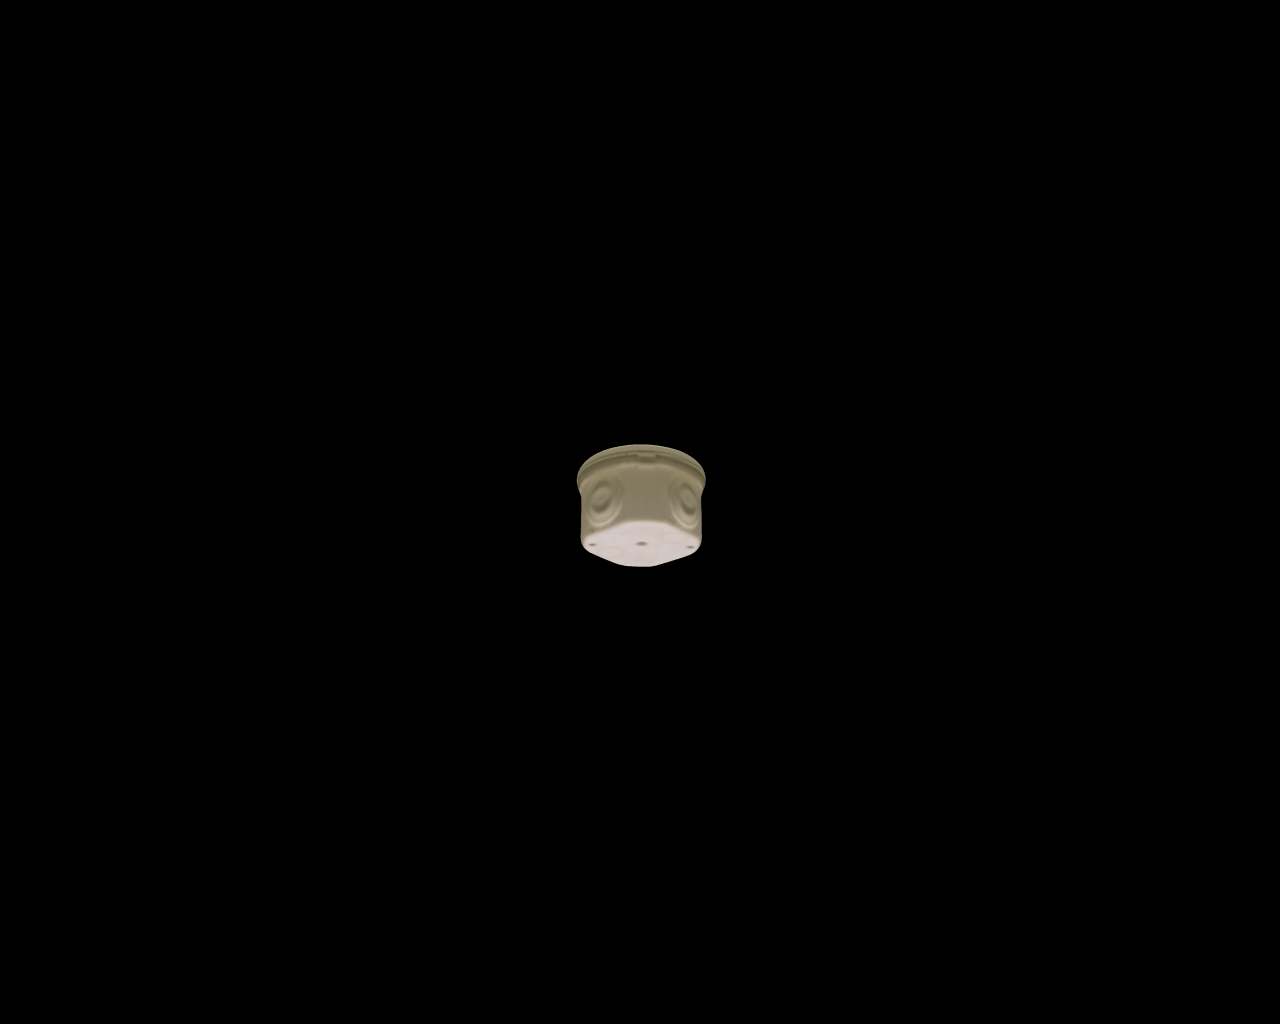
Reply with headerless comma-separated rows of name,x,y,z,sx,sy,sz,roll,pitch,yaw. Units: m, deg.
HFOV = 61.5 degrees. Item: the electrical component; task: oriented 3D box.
electrical component,0.001,-0.003,0.650,0.080,0.051,0.080,0,-25,0
